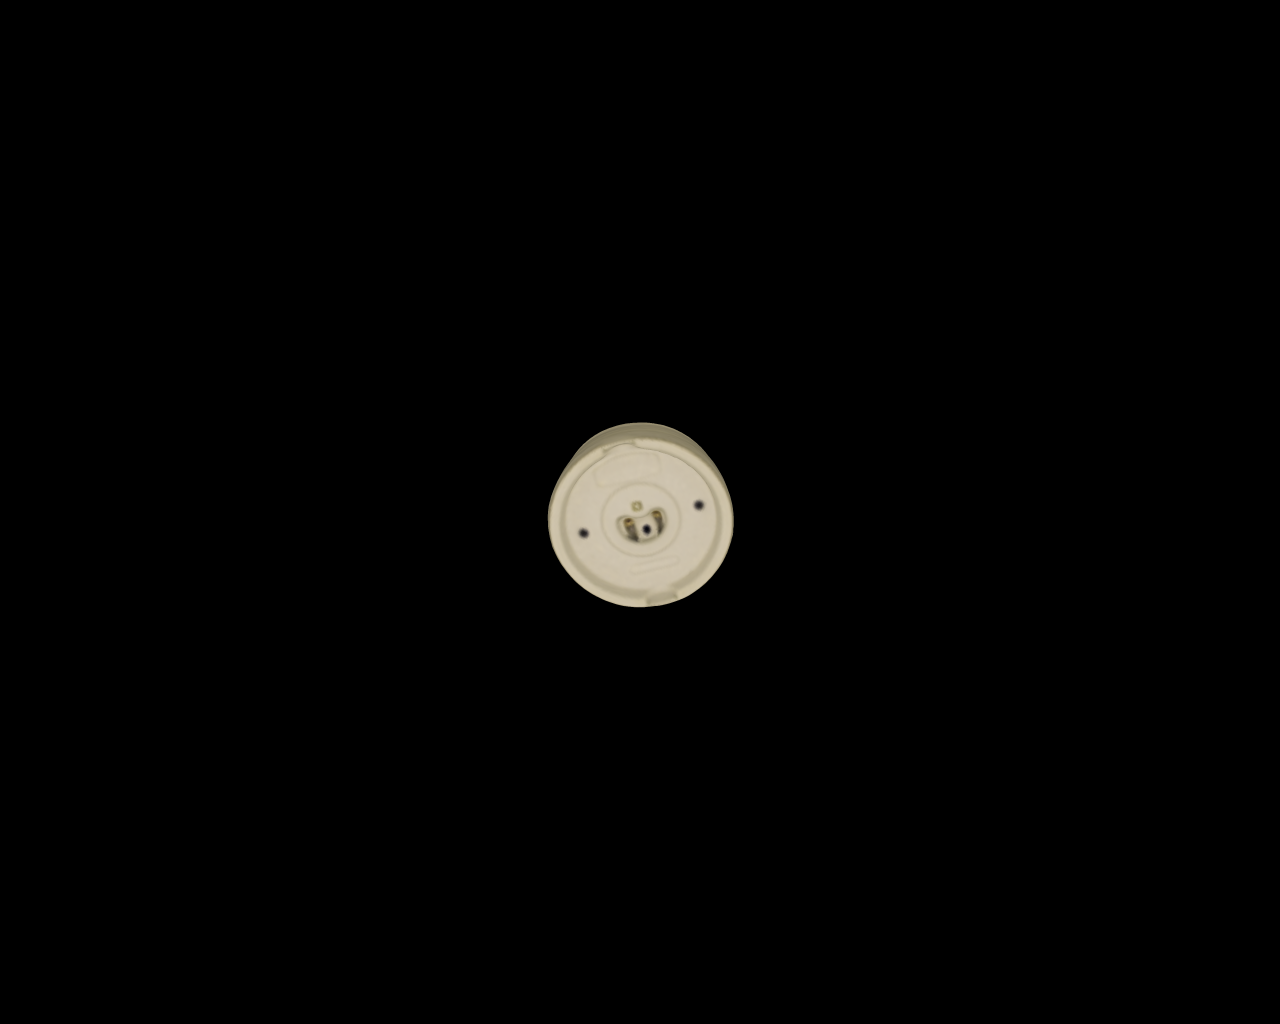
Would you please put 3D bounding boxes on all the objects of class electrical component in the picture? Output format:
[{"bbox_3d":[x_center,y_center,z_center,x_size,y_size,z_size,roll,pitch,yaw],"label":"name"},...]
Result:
[{"bbox_3d":[0.001,-0.003,0.650,0.108,0.108,0.060,0,21,0],"label":"electrical component"}]
